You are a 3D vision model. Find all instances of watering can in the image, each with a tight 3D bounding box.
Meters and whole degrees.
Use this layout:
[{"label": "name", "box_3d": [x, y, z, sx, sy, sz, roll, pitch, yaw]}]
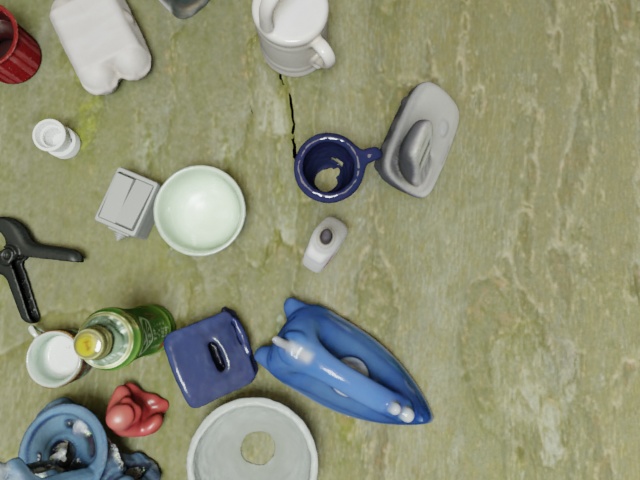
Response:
[{"label": "watering can", "box_3d": [-0.044, -0.298, 0.742, 0.173, 0.194, 0.101, 27, 86, 2]}]

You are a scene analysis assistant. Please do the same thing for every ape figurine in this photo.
[{"label": "ape figurine", "box_3d": [-0.250, 0.228, 0.751, 0.076, 0.092, 0.078, -26, 86, -2]}]

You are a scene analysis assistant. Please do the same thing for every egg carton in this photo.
[{"label": "egg carton", "box_3d": [-0.305, -0.283, 0.803, 0.107, 0.069, 0.150, -28, 86, -2]}]

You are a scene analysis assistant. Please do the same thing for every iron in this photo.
[{"label": "iron", "box_3d": [0.044, 0.177, 0.731, 0.258, 0.141, 0.119, 29, 86, 2]}]

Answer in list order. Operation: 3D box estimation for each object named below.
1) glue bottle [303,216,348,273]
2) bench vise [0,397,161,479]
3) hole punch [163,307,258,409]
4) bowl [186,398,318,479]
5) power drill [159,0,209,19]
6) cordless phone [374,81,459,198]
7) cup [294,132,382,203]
[{"label": "glue bottle", "box_3d": [0.007, 0.003, 0.729, 0.037, 0.173, 0.078, 31, 86, 3]}, {"label": "bench vise", "box_3d": [-0.282, 0.277, 0.683, 0.207, 0.219, 0.121, 24, 86, 2]}, {"label": "hole punch", "box_3d": [-0.142, 0.153, 0.758, 0.101, 0.091, 0.109, -24, 86, -2]}, {"label": "bowl", "box_3d": [-0.084, 0.286, 0.756, 0.167, 0.074, 0.167, 0, 85, 0]}, {"label": "power drill", "box_3d": [-0.206, -0.381, 0.741, 0.229, 0.208, 0.075, 44, 87, 3]}, {"label": "cordless phone", "box_3d": [0.135, -0.139, 0.735, 0.094, 0.185, 0.148, 20, 86, 2]}, {"label": "cup", "box_3d": [0.024, -0.094, 0.776, 0.118, 0.095, 0.092, -19, 86, -1]}]
